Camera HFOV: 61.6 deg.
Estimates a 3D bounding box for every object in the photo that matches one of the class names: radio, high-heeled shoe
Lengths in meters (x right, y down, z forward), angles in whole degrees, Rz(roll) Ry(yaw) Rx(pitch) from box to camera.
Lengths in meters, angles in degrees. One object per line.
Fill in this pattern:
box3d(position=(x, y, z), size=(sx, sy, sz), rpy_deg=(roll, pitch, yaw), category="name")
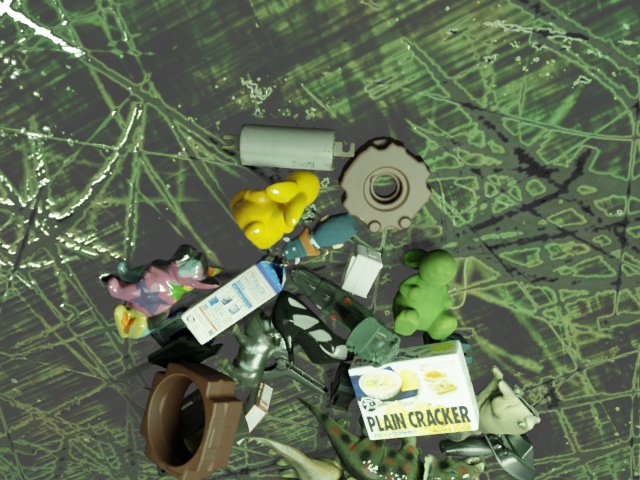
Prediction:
box3d(position=(-0.268, 0.409, 1.170), size=(0.229, 0.131, 0.073), rpy_deg=(-36, 150, 23), category="radio")
box3d(position=(0.003, 0.180, 1.105), size=(0.086, 0.248, 0.145), rpy_deg=(-19, 70, 42), category="high-heeled shoe")

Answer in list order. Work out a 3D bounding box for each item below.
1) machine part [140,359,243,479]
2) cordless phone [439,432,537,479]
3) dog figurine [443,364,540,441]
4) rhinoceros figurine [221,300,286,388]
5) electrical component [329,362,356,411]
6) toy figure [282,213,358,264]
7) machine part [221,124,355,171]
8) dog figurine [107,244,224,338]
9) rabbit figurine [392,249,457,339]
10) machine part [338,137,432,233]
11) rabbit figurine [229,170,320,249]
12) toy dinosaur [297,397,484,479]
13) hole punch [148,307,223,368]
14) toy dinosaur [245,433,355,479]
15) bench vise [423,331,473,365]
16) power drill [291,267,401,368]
box3d(position=(-0.258, 0.356, 1.077), size=(0.202, 0.087, 0.201), rpy_deg=(11, 86, 37), category="machine part")
box3d(position=(0.361, 0.462, 1.172), size=(0.184, 0.147, 0.088), rpy_deg=(-6, 102, 3), category="cordless phone")
box3d(position=(0.350, 0.385, 1.135), size=(0.121, 0.172, 0.190), rpy_deg=(44, 100, -2), category="dog figurine")
box3d(position=(-0.124, 0.210, 1.110), size=(0.112, 0.073, 0.190), rpy_deg=(23, 84, 20), category="rhinoceros figurine")
box3d(position=(0.060, 0.302, 1.152), size=(0.048, 0.075, 0.119), rpy_deg=(17, 125, -5), category="electrical component")
box3d(position=(-0.002, -0.002, 1.054), size=(0.154, 0.064, 0.057), rpy_deg=(-25, 146, 17), category="toy figure")
box3d(position=(-0.058, -0.168, 0.980), size=(0.243, 0.079, 0.079), rpy_deg=(5, 112, 0), category="machine part")
box3d(position=(-0.302, 0.104, 1.084), size=(0.219, 0.108, 0.191), rpy_deg=(-5, 110, 1), category="dog figurine")
box3d(position=(0.215, 0.083, 1.025), size=(0.121, 0.159, 0.170), rpy_deg=(14, 126, -5), category="rabbit figurine")
box3d(position=(0.122, -0.102, 1.010), size=(0.179, 0.056, 0.179), rpy_deg=(1, 110, 2), category="machine part")
box3d(position=(-0.075, -0.072, 0.994), size=(0.173, 0.162, 0.122), rpy_deg=(-35, 94, -4), category="rabbit figurine")
box3d(position=(0.130, 0.465, 1.140), size=(0.405, 0.192, 0.131), rpy_deg=(15, 114, -1), category="toy dinosaur")
box3d(position=(-0.296, 0.215, 1.145), size=(0.142, 0.092, 0.115), rpy_deg=(-32, 140, 11), category="hole punch")
box3d(position=(0.012, 0.554, 1.231), size=(0.199, 0.105, 0.470), rpy_deg=(-30, 115, 15), category="toy dinosaur")
box3d(position=(0.200, 0.281, 1.124), size=(0.241, 0.129, 0.223), rpy_deg=(-12, 112, -1), category="bench vise")
box3d(position=(0.052, 0.150, 1.034), size=(0.232, 0.207, 0.086), rpy_deg=(38, 85, -24), category="power drill")
